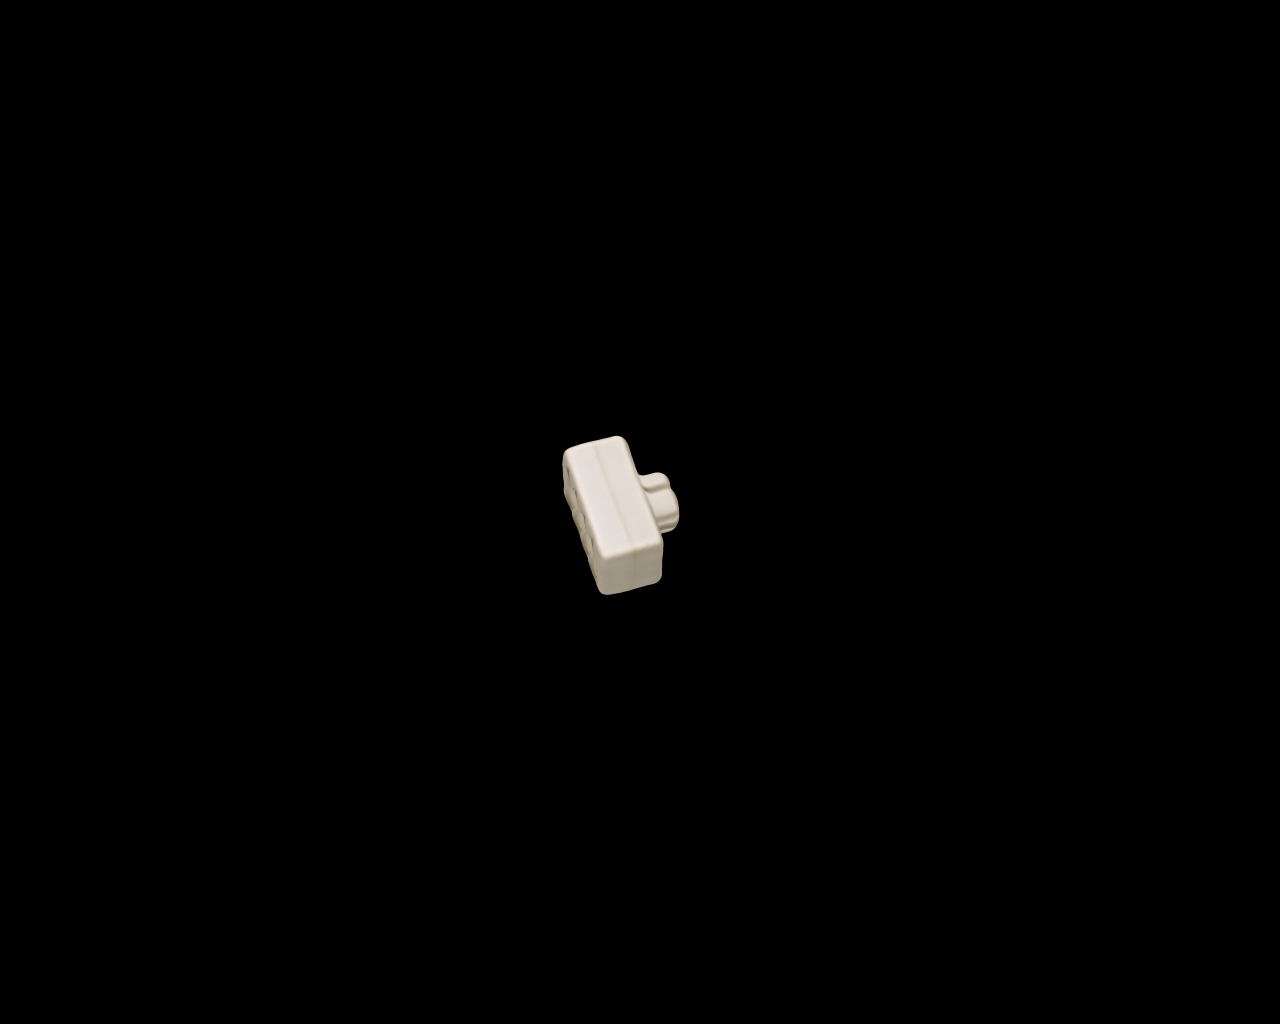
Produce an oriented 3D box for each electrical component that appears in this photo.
[{"bbox_3d":[0.001,-0.003,0.650,0.076,0.083,0.047,-15,-32,-9],"label":"electrical component"}]
